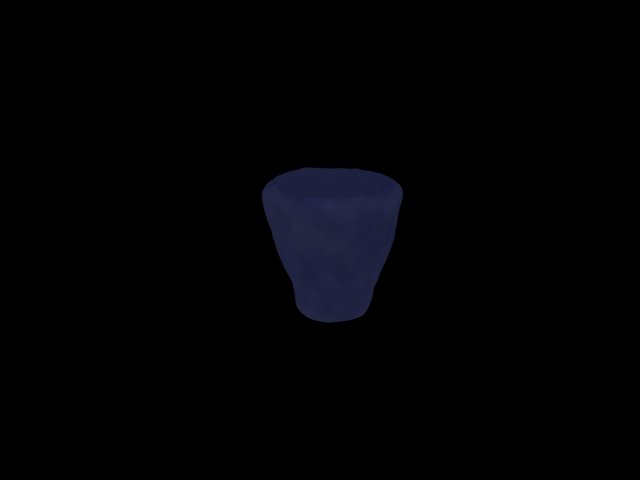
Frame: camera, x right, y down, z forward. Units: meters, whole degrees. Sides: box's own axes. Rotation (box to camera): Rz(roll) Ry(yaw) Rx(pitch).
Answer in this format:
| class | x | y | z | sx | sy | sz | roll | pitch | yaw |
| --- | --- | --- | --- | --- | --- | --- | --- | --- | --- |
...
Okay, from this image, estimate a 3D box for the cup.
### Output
| class | x | y | z | sx | sy | sz | roll | pitch | yaw |
| --- | --- | --- | --- | --- | --- | --- | --- | --- | --- |
| cup | 0.004 | 0.001 | 0.400 | 0.092 | 0.095 | 0.117 | -7 | 21 | -18 |
